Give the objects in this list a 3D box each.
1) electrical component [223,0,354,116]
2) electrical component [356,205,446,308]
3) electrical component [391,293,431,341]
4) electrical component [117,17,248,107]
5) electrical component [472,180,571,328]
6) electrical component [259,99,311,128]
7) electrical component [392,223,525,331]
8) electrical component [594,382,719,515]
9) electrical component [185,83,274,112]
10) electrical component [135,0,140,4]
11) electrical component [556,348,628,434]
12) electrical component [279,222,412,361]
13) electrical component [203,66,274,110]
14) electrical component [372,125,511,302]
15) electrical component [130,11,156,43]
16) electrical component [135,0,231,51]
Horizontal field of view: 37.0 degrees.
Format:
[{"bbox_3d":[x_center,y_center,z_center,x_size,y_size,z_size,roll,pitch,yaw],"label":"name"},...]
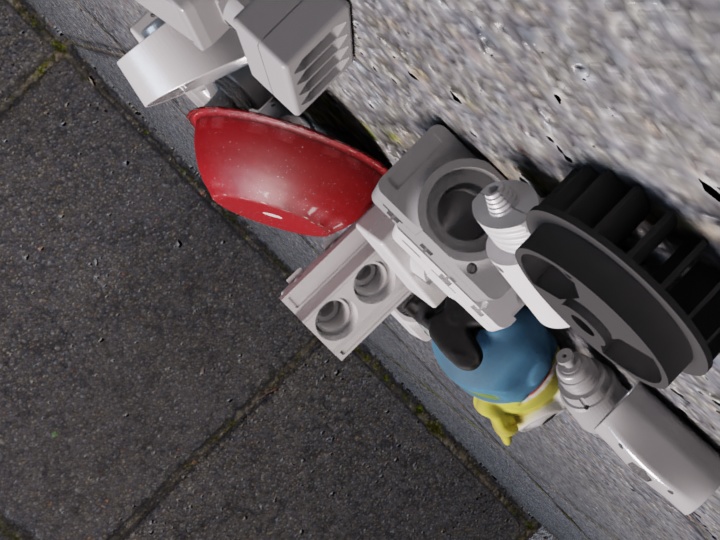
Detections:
[{"bbox_3d":[-0.047,-0.134,0.571,0.076,0.047,0.083,44,175,7],"label":"electrical component"},{"bbox_3d":[0.052,-0.011,0.778,0.076,0.047,0.083,38,172,50],"label":"electrical component"},{"bbox_3d":[0.046,0.021,1.043,0.089,0.050,0.056,46,175,-11],"label":"electrical component"},{"bbox_3d":[-0.109,-0.145,0.715,0.064,0.099,0.099,52,173,-15],"label":"electrical component"},{"bbox_3d":[0.085,-0.013,0.525,0.081,0.043,0.043,48,174,-32],"label":"electrical component"},{"bbox_3d":[-0.086,-0.106,0.916,0.043,0.079,0.077,31,-176,-36],"label":"electrical component"},{"bbox_3d":[0.067,-0.010,0.645,0.089,0.050,0.055,44,175,3],"label":"electrical component"},{"bbox_3d":[0.194,0.117,0.701,0.077,0.043,0.079,43,174,13],"label":"electrical component"},{"bbox_3d":[-0.114,-0.157,0.858,0.050,0.055,0.089,42,174,28],"label":"electrical component"},{"bbox_3d":[-0.140,-0.204,0.764,0.079,0.043,0.077,47,174,-25],"label":"electrical component"},{"bbox_3d":[0.154,0.079,0.727,0.078,0.040,0.040,48,174,-39],"label":"electrical component"},{"bbox_3d":[0.000,0.000,0.851,0.078,0.121,0.063,48,177,-32],"label":"electrical component"},{"bbox_3d":[-0.091,-0.136,0.808,0.048,0.062,0.048,45,174,6],"label":"electrical component"},{"bbox_3d":[0.055,-0.030,0.586,0.089,0.050,0.056,44,175,0],"label":"electrical component"},{"bbox_3d":[-0.151,-0.194,0.902,0.083,0.047,0.075,43,175,15],"label":"electrical component"},{"bbox_3d":[-0.102,-0.172,0.620,0.096,0.061,0.061,44,175,9],"label":"electrical component"}]
